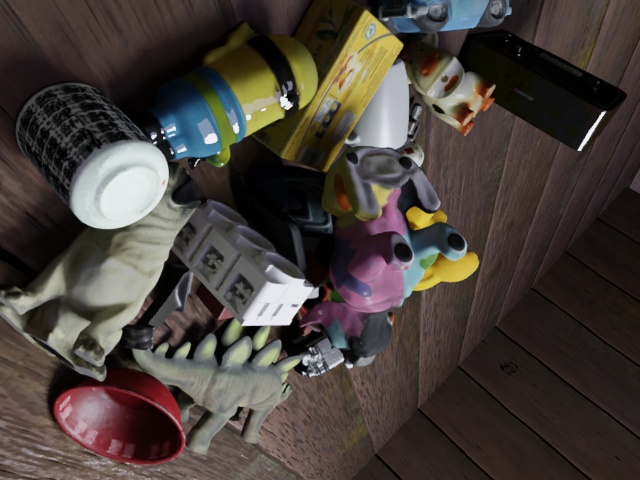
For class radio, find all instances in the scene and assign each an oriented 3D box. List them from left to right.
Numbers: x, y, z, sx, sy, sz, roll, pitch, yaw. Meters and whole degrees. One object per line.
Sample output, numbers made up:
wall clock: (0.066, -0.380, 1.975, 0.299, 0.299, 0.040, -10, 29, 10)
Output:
radio: (0.333, -0.233, 0.812, 0.131, 0.230, 0.073, -28, 150, -41)

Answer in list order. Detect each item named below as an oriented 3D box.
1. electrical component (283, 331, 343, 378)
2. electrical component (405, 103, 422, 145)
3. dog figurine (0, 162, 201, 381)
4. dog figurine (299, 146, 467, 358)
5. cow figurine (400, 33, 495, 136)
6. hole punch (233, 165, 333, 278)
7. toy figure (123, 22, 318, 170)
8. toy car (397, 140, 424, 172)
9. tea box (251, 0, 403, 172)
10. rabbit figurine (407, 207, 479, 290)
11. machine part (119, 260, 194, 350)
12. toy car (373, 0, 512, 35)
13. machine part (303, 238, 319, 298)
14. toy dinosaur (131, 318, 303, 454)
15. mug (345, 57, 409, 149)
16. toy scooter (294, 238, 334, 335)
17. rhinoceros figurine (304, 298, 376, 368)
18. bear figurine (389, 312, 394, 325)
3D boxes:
electrical component: (0.001, 0.194, 0.976, 0.115, 0.058, 0.134, -24, -175, -17)
electrical component: (0.116, -0.149, 0.805, 0.078, 0.045, 0.102, -63, 171, -45)
dog figurine: (-0.198, 0.023, 0.520, 0.172, 0.121, 0.190, -21, -150, 51)
dog figurine: (0.042, 0.025, 0.605, 0.108, 0.191, 0.219, -13, 156, -36)
cow figurine: (0.168, -0.215, 0.734, 0.085, 0.127, 0.195, -56, 166, 14)
hole punch: (-0.035, -0.032, 0.645, 0.092, 0.116, 0.142, -43, 149, -22)
toy figure: (-0.082, -0.124, 0.490, 0.180, 0.089, 0.082, -38, 155, -27)
toy car: (0.084, -0.073, 0.791, 0.073, 0.056, 0.201, -21, 165, -29)
tea box: (0.005, -0.168, 0.586, 0.169, 0.068, 0.098, -58, 152, 13)
rabbit figurine: (0.207, 0.021, 1.009, 0.162, 0.173, 0.121, -54, 156, -1)
machine part: (-0.176, 0.070, 0.606, 0.084, 0.039, 0.139, -61, -178, 31)
toy car: (0.138, -0.290, 0.611, 0.162, 0.109, 0.102, -16, 115, -30)
machine part: (-0.002, -0.002, 0.776, 0.079, 0.079, 0.243, -13, 135, -48)
toy dinosaur: (-0.145, 0.210, 0.817, 0.198, 0.105, 0.471, -57, 152, 1)
mug: (0.062, -0.170, 0.666, 0.109, 0.081, 0.107, -25, 132, -31)
toy scooter: (-0.001, 0.066, 0.722, 0.184, 0.075, 0.135, -28, 134, -7)
rhinoceros figurine: (0.015, 0.128, 0.851, 0.073, 0.191, 0.112, -38, 133, -13)
bear figurine: (0.091, 0.066, 0.927, 0.132, 0.120, 0.195, 10, 145, -12)
